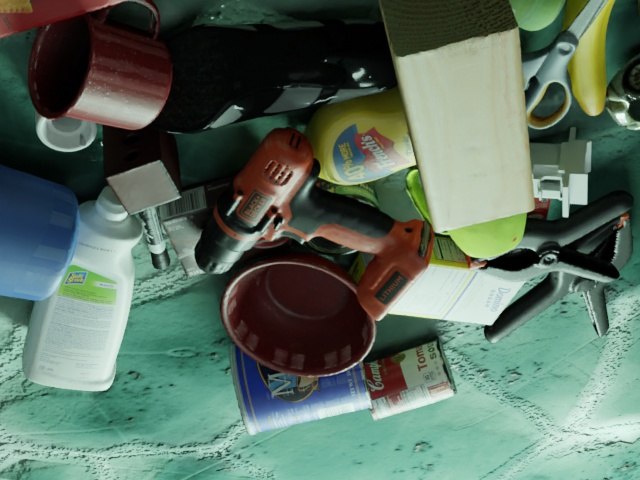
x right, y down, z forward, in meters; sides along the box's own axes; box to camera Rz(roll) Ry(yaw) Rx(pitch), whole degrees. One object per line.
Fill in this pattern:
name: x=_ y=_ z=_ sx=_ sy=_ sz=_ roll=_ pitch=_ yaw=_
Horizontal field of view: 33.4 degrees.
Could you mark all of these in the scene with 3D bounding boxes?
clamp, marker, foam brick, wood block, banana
clamp: x=0.234 y=-0.001 z=1.075 sx=0.171 sy=0.039 sz=0.120 roll=-3 pitch=128 yaw=-10
marker: x=-0.163 y=-0.014 z=1.035 sx=0.020 sy=0.020 sz=0.121 roll=-9 pitch=138 yaw=-3
clamp: x=0.292 y=0.042 z=1.178 sx=0.164 sy=0.036 sz=0.210 roll=4 pitch=132 yaw=-28
foam brick: x=-0.155 y=-0.071 z=0.931 sx=0.053 sy=0.078 sz=0.051 roll=-19 pitch=137 yaw=5
wood block: x=0.110 y=-0.110 z=0.836 sx=0.090 sy=0.091 sz=0.206 roll=-13 pitch=142 yaw=5
banana: x=0.236 y=-0.183 z=0.901 sx=0.037 sy=0.070 sz=0.198 roll=-28 pitch=156 yaw=-18

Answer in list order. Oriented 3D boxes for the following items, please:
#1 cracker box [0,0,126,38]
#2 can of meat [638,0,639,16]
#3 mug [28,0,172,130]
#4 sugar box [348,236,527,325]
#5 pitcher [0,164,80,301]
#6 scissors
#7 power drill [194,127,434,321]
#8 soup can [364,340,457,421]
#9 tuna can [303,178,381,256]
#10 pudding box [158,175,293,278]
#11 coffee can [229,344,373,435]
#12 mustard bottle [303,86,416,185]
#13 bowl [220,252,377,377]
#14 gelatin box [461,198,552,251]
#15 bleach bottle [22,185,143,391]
cracker box: x=-0.231 y=-0.227 z=0.749 sx=0.214 sy=0.072 sz=0.164 roll=-15 pitch=138 yaw=3
can of meat: x=0.302 y=-0.199 z=0.884 sx=0.057 sy=0.084 sz=0.102 roll=-14 pitch=138 yaw=3
mug: x=-0.166 y=-0.143 z=0.840 sx=0.081 sy=0.093 sz=0.117 roll=9 pitch=119 yaw=-44
sugar box: x=0.123 y=0.040 z=1.136 sx=0.176 sy=0.048 sz=0.093 roll=7 pitch=137 yaw=-23
pitcher: x=-0.343 y=-0.015 z=0.918 sx=0.242 sy=0.145 sz=0.149 roll=16 pitch=167 yaw=-31
scissors: x=0.189 y=-0.166 z=0.908 sx=0.096 sy=0.016 sz=0.202 roll=12 pitch=147 yaw=7
power drill: x=-0.006 y=0.001 z=0.968 sx=0.187 sy=0.057 sz=0.185 roll=26 pitch=134 yaw=-13
soup can: x=0.102 y=0.164 z=1.248 sx=0.102 sy=0.068 sz=0.068 roll=-19 pitch=137 yaw=8
tuna can: x=0.018 y=-0.024 z=1.051 sx=0.086 sy=0.034 sz=0.086 roll=-6 pitch=138 yaw=-6
pudding box: x=-0.090 y=-0.016 z=1.032 sx=0.113 sy=0.039 sz=0.090 roll=-14 pitch=138 yaw=3
coffee can: x=-0.020 y=0.151 z=1.182 sx=0.140 sy=0.103 sz=0.103 roll=-13 pitch=138 yaw=1
mustard bottle: x=0.049 y=-0.096 z=0.961 sx=0.192 sy=0.058 sz=0.096 roll=-16 pitch=144 yaw=7
bowl: x=-0.018 y=0.066 z=1.095 sx=0.162 sy=0.055 sz=0.162 roll=7 pitch=130 yaw=8
gelatin box: x=0.187 y=-0.026 z=1.087 sx=0.089 sy=0.030 sz=0.073 roll=-6 pitch=138 yaw=-5
bleach bottle: x=-0.224 y=0.047 z=1.058 sx=0.102 sy=0.068 sz=0.251 roll=9 pitch=132 yaw=-22
